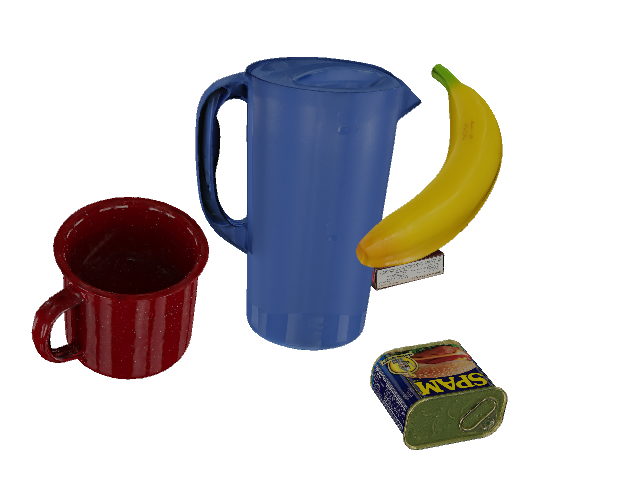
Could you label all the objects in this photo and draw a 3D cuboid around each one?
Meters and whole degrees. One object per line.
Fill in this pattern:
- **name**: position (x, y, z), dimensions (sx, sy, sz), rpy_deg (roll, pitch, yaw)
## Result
- **pudding box**: position (0.108, 0.028, 1.532), dimensions (0.113, 0.039, 0.090), rpy_deg (-15, 25, -20)
- **can of meat**: position (0.106, 0.139, 0.985), dimensions (0.102, 0.057, 0.084), rpy_deg (-6, 31, -21)
- **banana**: position (0.084, -0.044, 0.725), dimensions (0.070, 0.197, 0.037), rpy_deg (16, -42, 10)
- **mug**: position (-0.128, 0.038, 0.664), dimensions (0.093, 0.081, 0.117), rpy_deg (35, 47, 25)
- **pitcher**: position (-0.016, -0.033, 0.925), dimensions (0.149, 0.243, 0.144), rpy_deg (18, 24, 31)
